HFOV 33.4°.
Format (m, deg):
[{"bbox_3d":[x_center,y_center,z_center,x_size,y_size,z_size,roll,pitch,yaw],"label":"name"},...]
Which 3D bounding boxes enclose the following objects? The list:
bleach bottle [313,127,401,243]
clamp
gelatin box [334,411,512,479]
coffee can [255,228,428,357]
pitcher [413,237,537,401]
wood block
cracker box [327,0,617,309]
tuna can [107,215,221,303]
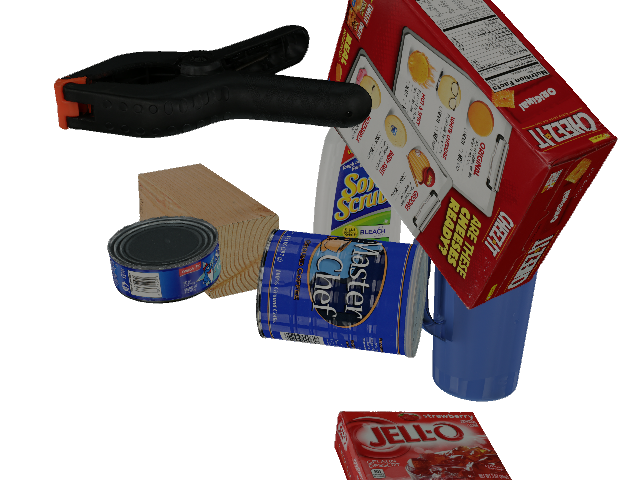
[{"bbox_3d":[0.037,-0.073,1.140,0.102,0.251,0.068,-3,24,-5],"label":"bleach bottle"},{"bbox_3d":[-0.065,-0.093,0.617,0.171,0.039,0.120,-3,25,-11],"label":"clamp"},{"bbox_3d":[0.058,0.130,0.628,0.089,0.030,0.073,3,23,-13],"label":"gelatin box"},{"bbox_3d":[0.022,0.047,0.970,0.140,0.103,0.102,6,1,11],"label":"coffee can"},{"bbox_3d":[0.190,0.071,1.311,0.149,0.243,0.144,8,20,14],"label":"pitcher"},{"bbox_3d":[-0.138,-0.016,1.287,0.090,0.090,0.206,-12,26,-29],"label":"wood block"},{"bbox_3d":[0.094,-0.085,0.762,0.072,0.214,0.164,-22,-28,-26],"label":"cracker box"},{"bbox_3d":[-0.120,0.014,0.831,0.086,0.034,0.086,-3,28,1],"label":"tuna can"}]
